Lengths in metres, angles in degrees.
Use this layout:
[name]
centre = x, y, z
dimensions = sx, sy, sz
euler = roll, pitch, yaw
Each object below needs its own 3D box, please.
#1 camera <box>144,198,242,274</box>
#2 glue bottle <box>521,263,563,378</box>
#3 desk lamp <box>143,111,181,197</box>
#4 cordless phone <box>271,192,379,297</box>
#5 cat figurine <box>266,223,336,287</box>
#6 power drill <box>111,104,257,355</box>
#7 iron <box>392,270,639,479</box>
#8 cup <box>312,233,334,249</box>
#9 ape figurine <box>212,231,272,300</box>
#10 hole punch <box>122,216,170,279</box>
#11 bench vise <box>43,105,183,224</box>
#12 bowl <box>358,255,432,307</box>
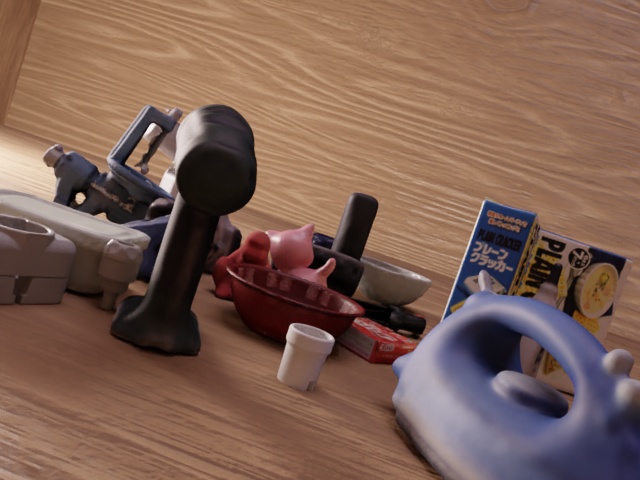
[camera]
centre = -0.198, -0.015, 0.822
dimensions = 0.143, 0.101, 0.137
euler = 19, 4, 13
[glue bottle]
centre = 0.259, 0.109, 0.693
dimensions = 0.037, 0.173, 0.078
euler = 20, 4, 28
[desk lamp]
centre = -0.279, -0.121, 1.086
dimensions = 0.204, 0.213, 0.117
euler = 15, 5, -40
[cordless phone]
centre = 0.008, 0.003, 0.912
dimensions = 0.147, 0.185, 0.094
euler = 18, 4, -7
[cat figurine]
centre = -0.028, 0.033, 0.814
dimensions = 0.127, 0.118, 0.067
euler = 22, 5, 42
[power drill]
centre = -0.111, -0.020, 0.496
dimensions = 0.076, 0.208, 0.229
euler = 17, 4, -18
[iron]
centre = 0.152, 0.111, 0.399
dimensions = 0.119, 0.141, 0.257
euler = 17, 4, -19
[cup]
centre = 0.010, 0.042, 1.040
dimensions = 0.091, 0.095, 0.118
euler = 21, 4, 28
[ape figurine]
centre = -0.091, 0.032, 0.731
dimensions = 0.077, 0.092, 0.076
euler = 19, 4, 10
[hole punch]
centre = -0.200, -0.002, 0.695
dimensions = 0.101, 0.091, 0.108
euler = 18, 4, -3
[bench vise]
centre = -0.309, -0.120, 0.890
dimensions = 0.208, 0.220, 0.121
euler = 16, 5, -32
[bowl]
centre = 0.131, 0.088, 1.130
dimensions = 0.167, 0.075, 0.167
euler = 19, 4, -1
